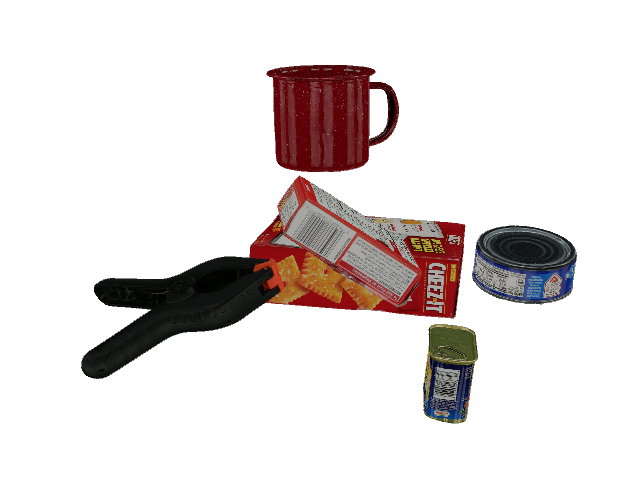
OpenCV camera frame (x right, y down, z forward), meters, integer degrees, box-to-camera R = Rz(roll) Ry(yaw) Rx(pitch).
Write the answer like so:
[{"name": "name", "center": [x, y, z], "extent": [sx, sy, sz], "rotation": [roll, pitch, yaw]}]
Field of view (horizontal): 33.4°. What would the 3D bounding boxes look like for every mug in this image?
[{"name": "mug", "center": [0.012, -0.107, 0.923], "extent": [0.117, 0.081, 0.093], "rotation": [-7, 16, -20]}]

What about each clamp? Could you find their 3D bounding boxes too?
[{"name": "clamp", "center": [-0.116, 0.057, 0.864], "extent": [0.171, 0.039, 0.120], "rotation": [-14, 38, 13]}]

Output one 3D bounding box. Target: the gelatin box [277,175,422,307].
[{"name": "gelatin box", "center": [0.017, 0.000, 0.672], "extent": [0.089, 0.030, 0.073], "rotation": [32, 10, -12]}]

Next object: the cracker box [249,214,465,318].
[{"name": "cracker box", "center": [0.044, 0.024, 1.146], "extent": [0.214, 0.072, 0.164], "rotation": [5, 15, 9]}]

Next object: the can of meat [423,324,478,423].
[{"name": "can of meat", "center": [0.154, 0.159, 1.279], "extent": [0.057, 0.084, 0.102], "rotation": [7, 19, 3]}]

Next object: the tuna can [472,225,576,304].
[{"name": "tuna can", "center": [0.173, 0.019, 0.907], "extent": [0.086, 0.034, 0.086], "rotation": [2, 26, -1]}]
